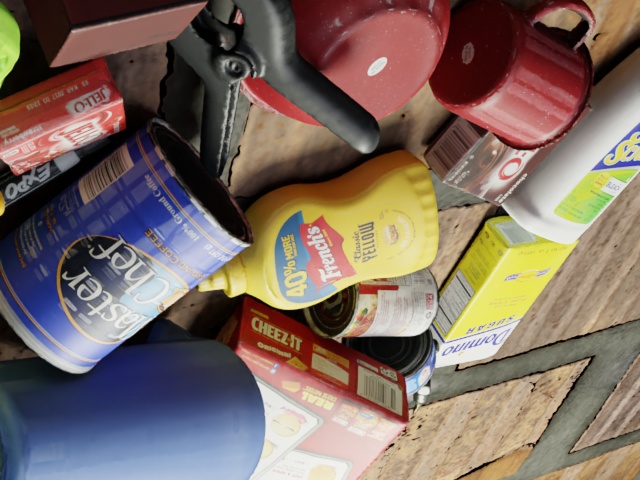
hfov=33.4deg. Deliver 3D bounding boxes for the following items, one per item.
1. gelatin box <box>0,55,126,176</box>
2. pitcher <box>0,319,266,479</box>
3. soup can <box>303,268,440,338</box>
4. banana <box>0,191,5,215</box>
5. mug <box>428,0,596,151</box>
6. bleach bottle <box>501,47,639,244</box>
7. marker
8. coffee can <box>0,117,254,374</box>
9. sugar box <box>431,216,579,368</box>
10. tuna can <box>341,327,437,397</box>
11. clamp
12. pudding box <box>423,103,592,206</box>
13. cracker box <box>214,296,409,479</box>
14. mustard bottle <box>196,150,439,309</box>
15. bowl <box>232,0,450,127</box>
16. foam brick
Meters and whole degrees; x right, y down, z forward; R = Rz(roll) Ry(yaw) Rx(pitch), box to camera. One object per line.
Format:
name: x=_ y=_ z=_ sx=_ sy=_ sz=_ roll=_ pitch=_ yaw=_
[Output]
gelatin box: x=-0.148 y=-0.068 z=0.604 sx=0.073 sy=0.030 sz=0.089 roll=-25 pitch=-179 yaw=-11
pitcher: x=-0.154 y=0.147 z=0.748 sx=0.242 sy=0.149 sz=0.145 roll=5 pitch=113 yaw=-57
soup can: x=0.044 y=0.049 z=0.909 sx=0.102 sy=0.068 sz=0.069 roll=4 pitch=133 yaw=-42
banana: x=-0.271 y=0.019 z=0.596 sx=0.198 sy=0.037 sz=0.069 roll=-35 pitch=157 yaw=9
mug: x=0.137 y=-0.124 z=0.738 sx=0.081 sy=0.093 sz=0.117 roll=16 pitch=135 yaw=-42
bleach bottle: x=0.258 y=-0.109 z=0.881 sx=0.102 sy=0.068 sz=0.251 roll=15 pitch=123 yaw=-48
marker: x=-0.180 y=-0.040 z=0.662 sx=0.121 sy=0.020 sz=0.020 roll=-31 pitch=146 yaw=-1
coffee can: x=-0.128 y=0.004 z=0.684 sx=0.140 sy=0.103 sz=0.102 roll=-37 pitch=146 yaw=8
sugar box: x=0.164 y=0.050 z=1.024 sx=0.093 sy=0.048 sz=0.176 roll=-6 pitch=137 yaw=-33
tuna can: x=0.062 y=0.101 z=0.972 sx=0.086 sy=0.086 sz=0.034 roll=-26 pitch=145 yaw=-8
clamp: x=-0.034 y=-0.107 z=0.623 sx=0.120 sy=0.039 sz=0.171 roll=-5 pitch=134 yaw=13
pudding box: x=0.148 y=-0.086 z=0.842 sx=0.114 sy=0.039 sz=0.089 roll=-47 pitch=143 yaw=21
cracker box: x=-0.048 y=0.169 z=0.931 sx=0.164 sy=0.072 sz=0.214 roll=27 pitch=122 yaw=-16
mustard bottle: x=-0.005 y=0.001 z=0.811 sx=0.191 sy=0.058 sz=0.096 roll=-18 pitch=123 yaw=-17
bowl: x=0.025 y=-0.125 z=0.682 sx=0.162 sy=0.055 sz=0.162 roll=-21 pitch=144 yaw=-16
foam brick: x=-0.108 y=-0.128 z=0.549 sx=0.078 sy=0.051 sz=0.053 roll=-21 pitch=177 yaw=-30
